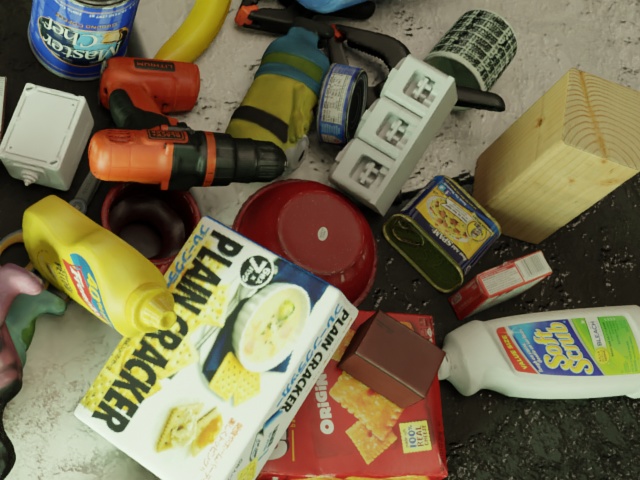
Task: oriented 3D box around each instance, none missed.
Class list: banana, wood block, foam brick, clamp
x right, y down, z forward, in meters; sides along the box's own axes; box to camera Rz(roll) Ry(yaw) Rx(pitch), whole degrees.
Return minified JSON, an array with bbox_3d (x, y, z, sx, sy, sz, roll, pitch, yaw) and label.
[{"bbox_3d":[-0.133,-0.255,1.162,0.069,0.037,0.197,7,64,3],"label":"banana"},{"bbox_3d":[0.245,-0.082,1.125,0.090,0.206,0.090,18,65,-12],"label":"wood block"},{"bbox_3d":[0.067,0.111,0.990,0.078,0.051,0.053,34,62,-3],"label":"foam brick"},{"bbox_3d":[0.089,-0.166,1.179,0.164,0.036,0.210,-35,78,-2],"label":"clamp"},{"bbox_3d":[-0.018,-0.272,1.206,0.120,0.039,0.171,45,59,8],"label":"clamp"}]

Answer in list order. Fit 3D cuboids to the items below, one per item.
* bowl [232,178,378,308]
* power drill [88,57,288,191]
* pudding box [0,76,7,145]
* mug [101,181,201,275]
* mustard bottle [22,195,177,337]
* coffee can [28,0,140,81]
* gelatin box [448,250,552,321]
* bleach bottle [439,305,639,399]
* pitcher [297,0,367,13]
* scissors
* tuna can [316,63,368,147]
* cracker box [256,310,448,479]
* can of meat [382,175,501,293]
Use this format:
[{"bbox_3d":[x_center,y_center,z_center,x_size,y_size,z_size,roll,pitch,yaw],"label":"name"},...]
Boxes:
[{"bbox_3d":[-0.007,0.001,1.089,0.162,0.055,0.162,7,68,-17],"label":"bowl"},{"bbox_3d":[-0.137,-0.113,1.035,0.184,0.057,0.188,2,31,-20],"label":"power drill"},{"bbox_3d":[-0.350,-0.108,1.023,0.090,0.039,0.113,5,66,-17],"label":"pudding box"},{"bbox_3d":[-0.169,-0.017,1.024,0.093,0.082,0.117,-3,70,-20],"label":"mug"},{"bbox_3d":[-0.183,0.032,0.919,0.058,0.096,0.192,-34,40,-28],"label":"mustard bottle"},{"bbox_3d":[-0.232,-0.236,1.058,0.102,0.140,0.103,7,67,-17],"label":"coffee can"},{"bbox_3d":[0.189,0.048,1.129,0.089,0.073,0.030,-19,75,-24],"label":"gelatin box"},{"bbox_3d":[0.229,0.127,1.118,0.250,0.068,0.102,-4,70,-18],"label":"bleach bottle"},{"bbox_3d":[0.064,-0.342,1.196,0.242,0.149,0.145,-30,97,-36],"label":"pitcher"},{"bbox_3d":[-0.257,-0.027,1.035,0.096,0.016,0.201,12,65,-15],"label":"scissors"},{"bbox_3d":[0.024,-0.142,1.125,0.034,0.086,0.086,12,63,13],"label":"tuna can"},{"bbox_3d":[0.009,0.150,1.025,0.213,0.072,0.164,5,67,-17],"label":"cracker box"},{"bbox_3d":[0.132,-0.009,1.142,0.102,0.058,0.083,45,60,2],"label":"can of meat"}]
